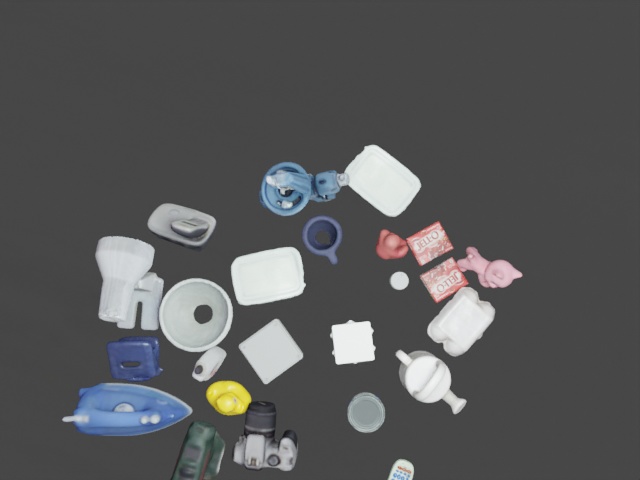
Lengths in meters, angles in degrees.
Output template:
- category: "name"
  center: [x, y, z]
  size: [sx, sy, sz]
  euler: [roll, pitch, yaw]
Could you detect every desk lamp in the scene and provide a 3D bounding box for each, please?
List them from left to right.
- category: "desk lamp"
  center: [-0.420, 0.101, 1.264]
  size: [0.118, 0.213, 0.203]
  euler: [3, 85, 2]

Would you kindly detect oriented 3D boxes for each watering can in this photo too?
- category: "watering can"
  center: [0.239, 0.304, 1.243]
  size: [0.173, 0.194, 0.101]
  euler: [19, 85, 3]

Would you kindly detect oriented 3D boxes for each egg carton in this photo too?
- category: "egg carton"
  center: [0.325, 0.188, 1.314]
  size: [0.107, 0.069, 0.150]
  euler: [40, 87, 4]

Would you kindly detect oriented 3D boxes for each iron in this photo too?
- category: "iron"
  center: [-0.428, 0.389, 1.275]
  size: [0.258, 0.141, 0.119]
  euler: [1, 85, 1]

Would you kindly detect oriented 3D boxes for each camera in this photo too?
- category: "camera"
  center: [-0.121, 0.439, 1.285]
  size: [0.143, 0.101, 0.137]
  euler: [5, 85, 2]

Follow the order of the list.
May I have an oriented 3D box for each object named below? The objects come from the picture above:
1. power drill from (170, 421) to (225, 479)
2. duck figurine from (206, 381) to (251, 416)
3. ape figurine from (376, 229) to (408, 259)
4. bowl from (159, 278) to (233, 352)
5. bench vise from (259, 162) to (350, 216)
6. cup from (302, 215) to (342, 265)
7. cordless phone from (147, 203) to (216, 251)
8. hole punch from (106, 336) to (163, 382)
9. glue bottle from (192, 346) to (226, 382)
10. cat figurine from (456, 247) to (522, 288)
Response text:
- category: "power drill"
  center: [-0.268, 0.497, 1.228]
  size: [0.075, 0.208, 0.230]
  euler: [13, 85, 3]
- category: "duck figurine"
  center: [-0.212, 0.365, 1.301]
  size: [0.104, 0.086, 0.077]
  euler: [21, 86, 3]
- category: "ape figurine"
  center: [0.165, 0.009, 1.322]
  size: [0.076, 0.092, 0.078]
  euler: [-29, 85, -1]
- category: "bowl"
  center: [-0.280, 0.172, 1.325]
  size: [0.167, 0.075, 0.167]
  euler: [0, 85, 1]
- category: "bench vise"
  center: [-0.045, -0.134, 1.275]
  size: [0.207, 0.220, 0.121]
  euler: [-28, 85, -1]
- category: "cup"
  center: [0.012, 0.005, 1.324]
  size: [0.091, 0.095, 0.118]
  euler: [-26, 85, -1]
- category: "cordless phone"
  center: [-0.322, -0.037, 1.289]
  size: [0.147, 0.185, 0.094]
  euler: [15, 85, 3]
- category: "hole punch"
  center: [-0.424, 0.274, 1.310]
  size: [0.108, 0.091, 0.101]
  euler: [-3, 85, 1]
- category: "glue bottle"
  center: [-0.253, 0.280, 1.265]
  size: [0.037, 0.173, 0.078]
  euler: [30, 86, 4]
- category: "cat figurine"
  center: [0.385, 0.066, 1.300]
  size: [0.127, 0.118, 0.067]
  euler: [32, 86, 4]
